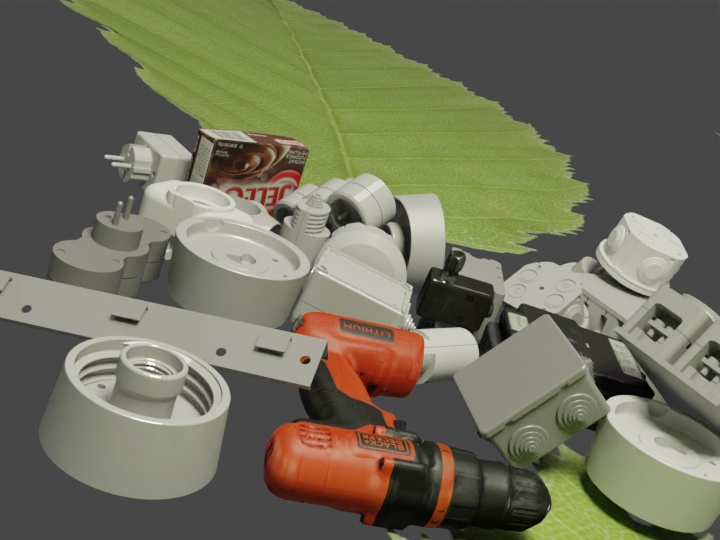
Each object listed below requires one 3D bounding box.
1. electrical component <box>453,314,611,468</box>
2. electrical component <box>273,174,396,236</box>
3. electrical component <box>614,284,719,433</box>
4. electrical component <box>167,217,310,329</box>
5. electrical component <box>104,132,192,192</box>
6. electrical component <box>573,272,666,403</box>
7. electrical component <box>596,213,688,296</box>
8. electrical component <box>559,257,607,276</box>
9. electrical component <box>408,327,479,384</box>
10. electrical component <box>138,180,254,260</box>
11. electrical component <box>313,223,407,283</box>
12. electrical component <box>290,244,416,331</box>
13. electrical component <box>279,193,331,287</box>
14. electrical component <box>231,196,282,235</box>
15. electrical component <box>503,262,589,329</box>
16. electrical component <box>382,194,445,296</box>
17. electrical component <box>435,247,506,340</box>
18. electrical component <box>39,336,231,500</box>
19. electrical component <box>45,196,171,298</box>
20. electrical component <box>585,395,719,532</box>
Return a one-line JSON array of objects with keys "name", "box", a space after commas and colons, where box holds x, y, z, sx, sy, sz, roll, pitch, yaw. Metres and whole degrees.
[{"name": "electrical component", "box": [0.126, 0.091, 0.791, 0.048, 0.100, 0.099, 53, 6, -24]}, {"name": "electrical component", "box": [-0.015, -0.063, 1.018, 0.074, 0.052, 0.138, -37, 20, -35]}, {"name": "electrical component", "box": [0.287, 0.096, 0.840, 0.186, 0.060, 0.105, 46, -2, -43]}, {"name": "electrical component", "box": [-0.100, 0.008, 0.846, 0.108, 0.060, 0.108, 17, 20, -7]}, {"name": "electrical component", "box": [-0.211, -0.103, 1.052, 0.077, 0.047, 0.066, 3, 25, -38]}, {"name": "electrical component", "box": [0.274, 0.073, 1.019, 0.105, 0.060, 0.186, 4, 25, -37]}, {"name": "electrical component", "box": [0.280, -0.015, 1.068, 0.080, 0.051, 0.080, 22, 30, -13]}, {"name": "electrical component", "box": [0.230, 0.012, 1.116, 0.077, 0.079, 0.044, 1, 57, -41]}, {"name": "electrical component", "box": [0.051, 0.068, 0.853, 0.081, 0.043, 0.043, 0, 27, -42]}, {"name": "electrical component", "box": [-0.143, -0.038, 0.928, 0.095, 0.059, 0.054, 27, 21, 19]}, {"name": "electrical component", "box": [0.000, 0.000, 0.933, 0.080, 0.080, 0.051, 18, 15, -4]}, {"name": "electrical component", "box": [-0.002, 0.034, 0.879, 0.096, 0.061, 0.061, 27, 21, -1]}, {"name": "electrical component", "box": [-0.050, -0.030, 0.961, 0.043, 0.081, 0.043, 17, 20, -6]}, {"name": "electrical component", "box": [-0.108, -0.043, 0.993, 0.077, 0.044, 0.079, 25, 22, 14]}, {"name": "electrical component", "box": [0.170, 0.035, 0.996, 0.080, 0.051, 0.080, -9, 39, 7]}, {"name": "electrical component", "box": [0.050, -0.024, 1.018, 0.064, 0.099, 0.099, 2, 26, -26]}, {"name": "electrical component", "box": [0.099, 0.025, 0.991, 0.050, 0.055, 0.089, 19, 20, -3]}, {"name": "electrical component", "box": [-0.129, 0.079, 0.636, 0.108, 0.060, 0.108, 17, 20, -6]}, {"name": "electrical component", "box": [-0.187, -0.021, 0.822, 0.052, 0.073, 0.138, 22, 20, 7]}, {"name": "electrical component", "box": [0.217, 0.145, 0.780, 0.108, 0.060, 0.108, 17, 20, -7]}]
